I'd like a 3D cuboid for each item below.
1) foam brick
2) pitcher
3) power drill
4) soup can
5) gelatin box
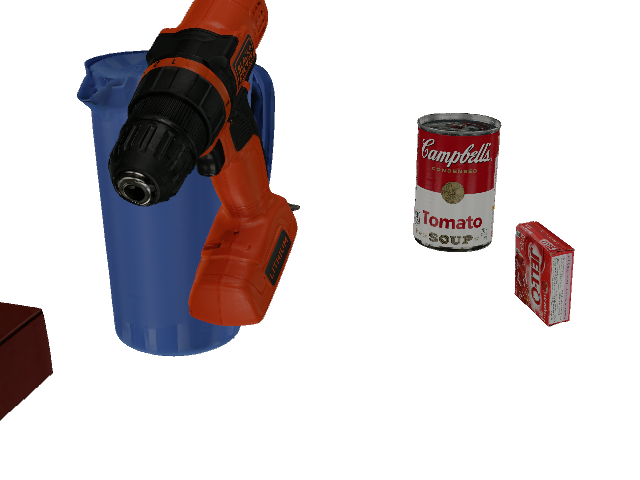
[{"bbox_3d":[-0.225,0.082,0.711,0.053,0.051,0.078,7,29,23],"label":"foam brick"},{"bbox_3d":[-0.113,-0.036,0.887,0.149,0.243,0.145,0,19,-2],"label":"pitcher"},{"bbox_3d":[-0.063,-0.037,0.641,0.057,0.188,0.184,7,45,15],"label":"power drill"},{"bbox_3d":[0.111,-0.049,0.883,0.068,0.102,0.068,1,20,0],"label":"soup can"},{"bbox_3d":[0.234,0.034,1.125,0.030,0.089,0.073,-12,29,-15],"label":"gelatin box"}]
